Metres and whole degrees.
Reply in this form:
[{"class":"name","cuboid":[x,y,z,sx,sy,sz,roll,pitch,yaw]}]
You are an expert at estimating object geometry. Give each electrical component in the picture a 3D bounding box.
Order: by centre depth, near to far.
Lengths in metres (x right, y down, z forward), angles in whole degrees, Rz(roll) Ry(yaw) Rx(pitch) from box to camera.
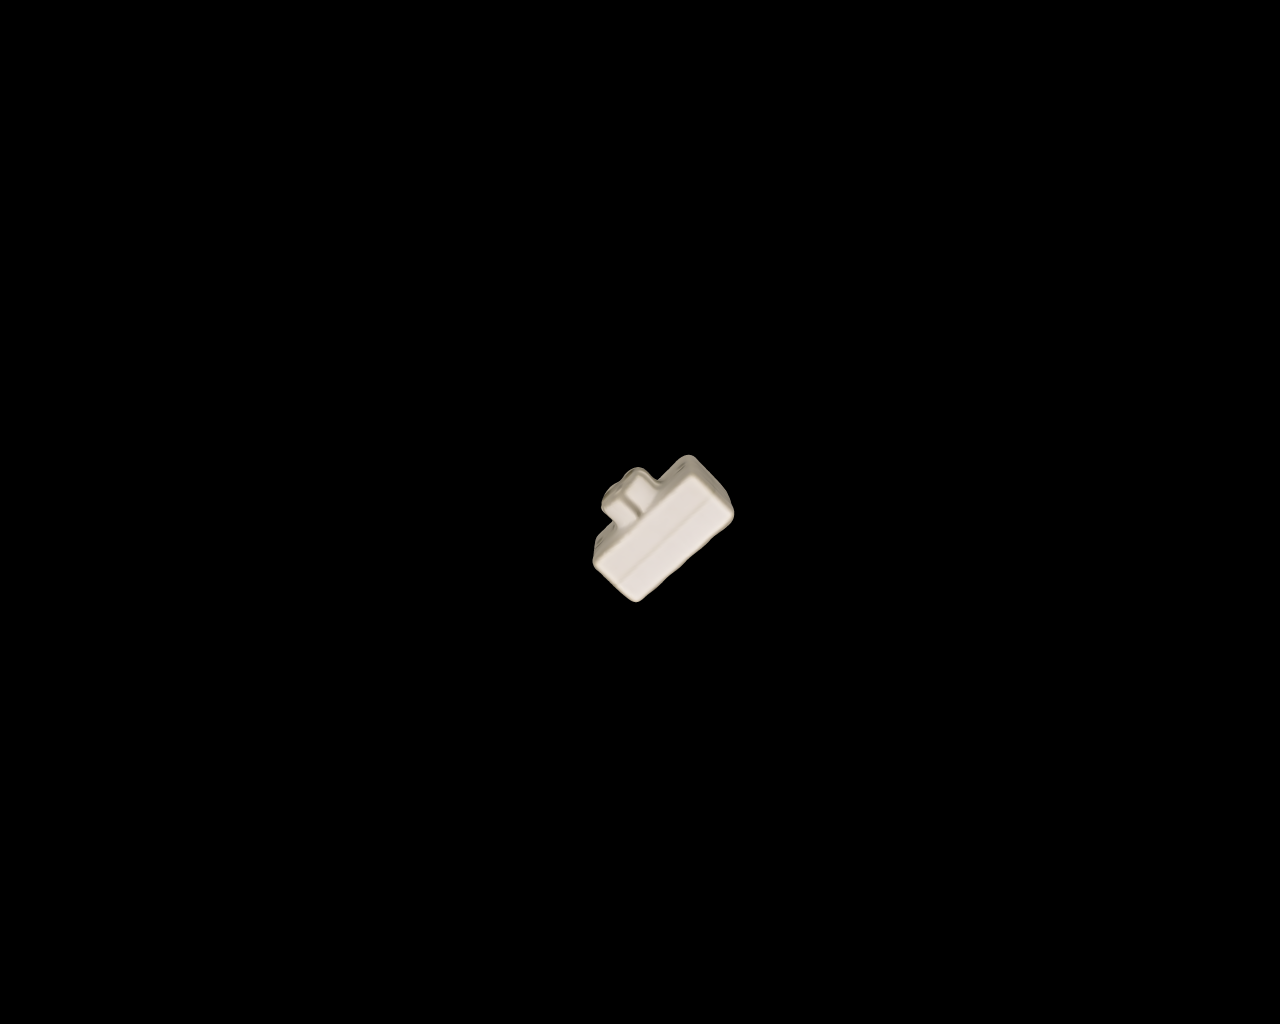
[{"class":"electrical component","cuboid":[0.001,-0.003,0.650,0.083,0.075,0.047,-43,12,11]}]
